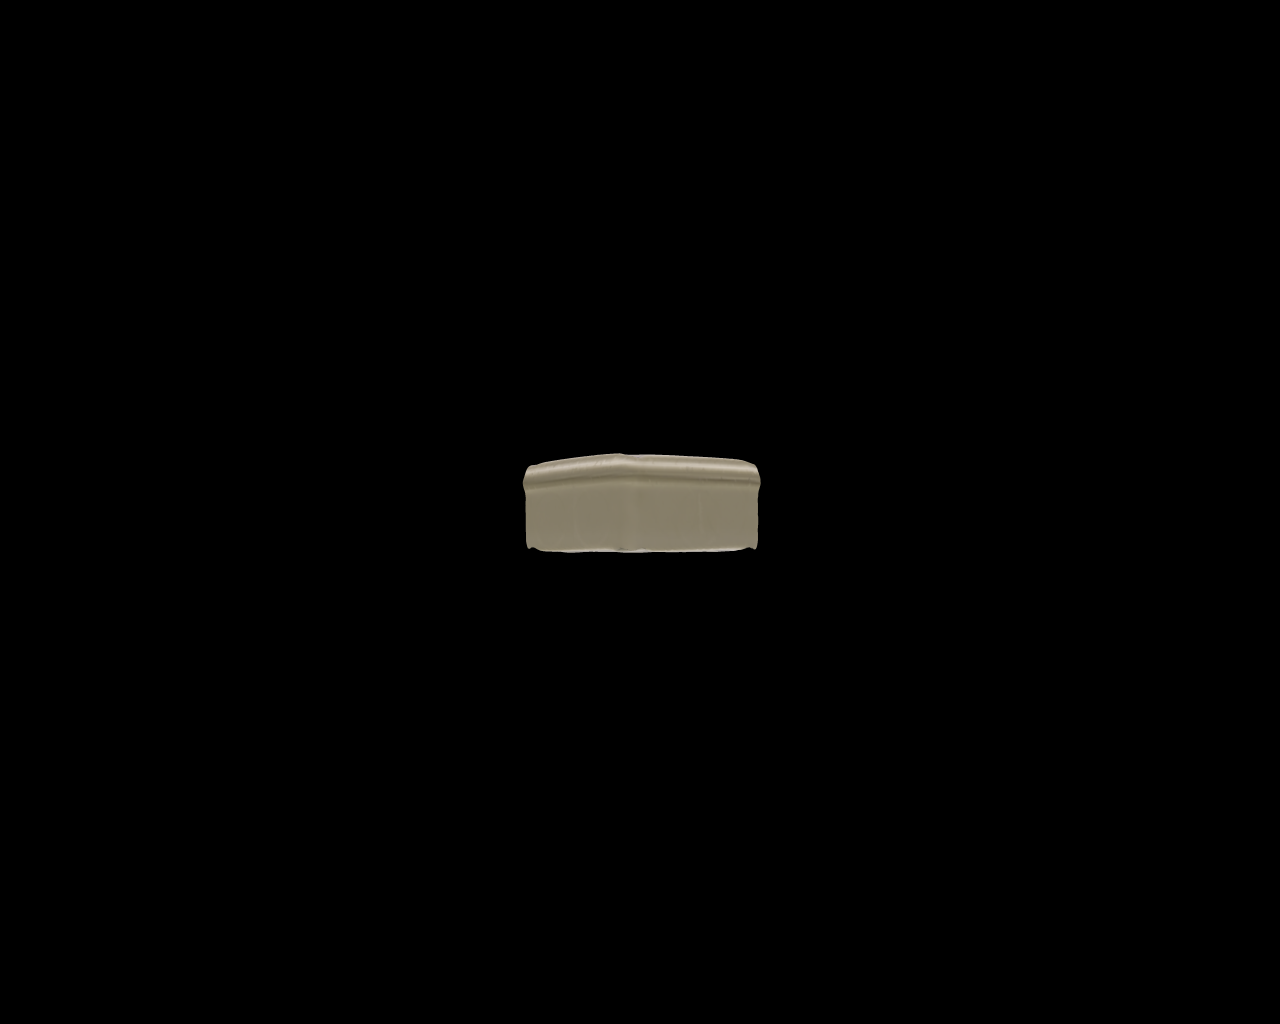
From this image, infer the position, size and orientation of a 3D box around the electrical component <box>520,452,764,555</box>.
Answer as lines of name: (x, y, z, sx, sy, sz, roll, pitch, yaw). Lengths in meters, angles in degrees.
electrical component: (0.001, -0.003, 0.650, 0.109, 0.056, 0.108, 2, -2, -40)
